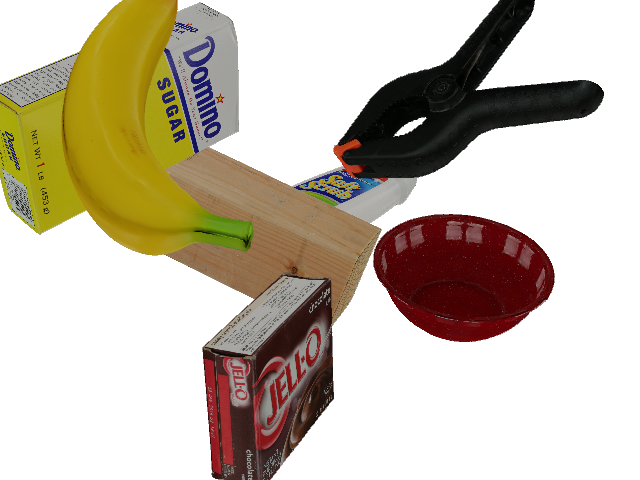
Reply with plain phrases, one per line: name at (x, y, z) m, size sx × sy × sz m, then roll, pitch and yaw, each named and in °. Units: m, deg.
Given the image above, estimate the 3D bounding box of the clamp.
clamp at (0.093, -0.085, 0.687) m, size 0.039 × 0.171 × 0.120 m, roll 49°, pitch 7°, yaw -41°

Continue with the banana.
banana at (-0.085, -0.056, 0.492) m, size 0.069 × 0.037 × 0.198 m, roll -5°, pitch 46°, yaw -17°

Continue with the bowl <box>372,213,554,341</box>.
bowl at (0.126, 0.042, 0.964) m, size 0.162 × 0.055 × 0.162 m, roll 2°, pitch 35°, yaw -2°

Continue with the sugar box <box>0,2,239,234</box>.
sugar box at (-0.130, -0.084, 0.708) m, size 0.175 × 0.093 × 0.048 m, roll -31°, pitch 49°, yaw -33°

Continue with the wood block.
wood block at (-0.059, -0.004, 1.044) m, size 0.206 × 0.091 × 0.090 m, roll 26°, pitch 27°, yaw 9°

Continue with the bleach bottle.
bleach bottle at (0.023, -0.051, 1.300) m, size 0.250 × 0.068 × 0.103 m, roll -30°, pitch 44°, yaw -33°

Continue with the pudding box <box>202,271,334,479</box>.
pudding box at (-0.029, 0.082, 0.650) m, size 0.039 × 0.090 × 0.113 m, roll 9°, pitch 25°, yaw 20°
